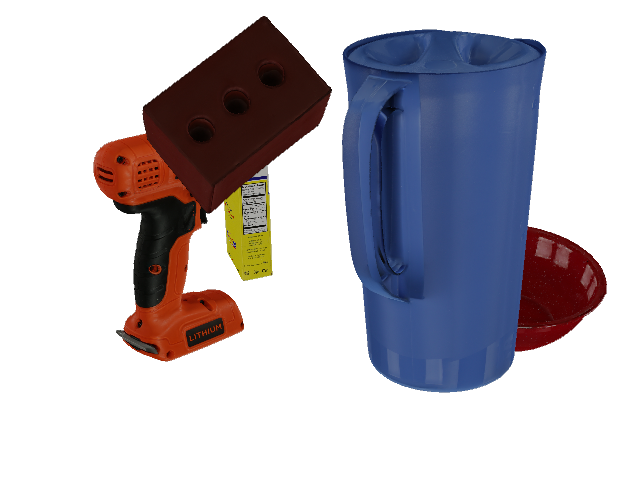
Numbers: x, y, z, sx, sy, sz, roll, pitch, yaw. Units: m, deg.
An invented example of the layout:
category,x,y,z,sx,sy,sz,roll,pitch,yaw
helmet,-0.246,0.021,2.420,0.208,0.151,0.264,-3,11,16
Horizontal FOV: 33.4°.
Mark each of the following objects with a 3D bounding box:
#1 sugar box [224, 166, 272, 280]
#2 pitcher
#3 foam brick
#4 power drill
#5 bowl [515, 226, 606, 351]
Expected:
category,x,y,z,sx,sy,sz,roll,pitch,yaw
sugar box,-0.093,-0.049,1.319,0.048,0.176,0.093,-11,26,-15
pitcher,0.078,-0.017,0.739,0.149,0.243,0.145,-6,22,-9
foam brick,-0.042,-0.061,0.528,0.078,0.053,0.051,-41,-5,-12
power drill,-0.101,-0.008,0.873,0.057,0.188,0.184,18,26,40
bowl,0.164,0.048,0.933,0.162,0.055,0.162,1,32,-1
